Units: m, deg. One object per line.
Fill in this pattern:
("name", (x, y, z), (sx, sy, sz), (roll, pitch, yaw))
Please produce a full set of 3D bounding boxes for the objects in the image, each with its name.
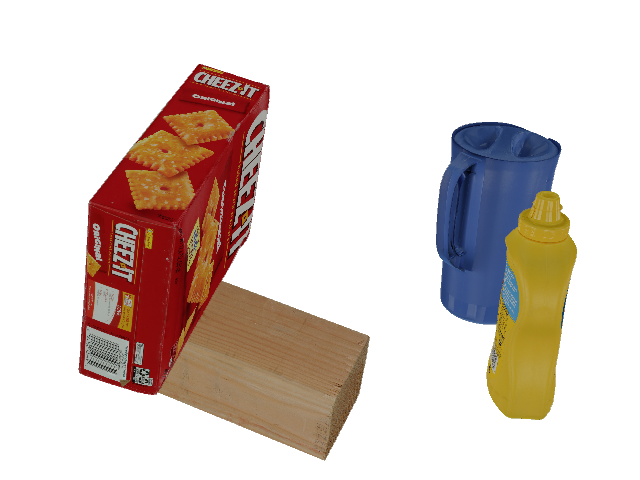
("pitcher", (0.211, -0.017, 1.346), (0.149, 0.243, 0.145), (4, 26, -1))
("cracker box", (-0.107, -0.012, 0.819), (0.072, 0.164, 0.213), (17, 37, 7))
("wood block", (-0.069, 0.110, 0.993), (0.206, 0.090, 0.090), (20, 44, 14))
("mustard bottle", (0.178, 0.048, 0.895), (0.058, 0.192, 0.096), (4, 28, 3))
